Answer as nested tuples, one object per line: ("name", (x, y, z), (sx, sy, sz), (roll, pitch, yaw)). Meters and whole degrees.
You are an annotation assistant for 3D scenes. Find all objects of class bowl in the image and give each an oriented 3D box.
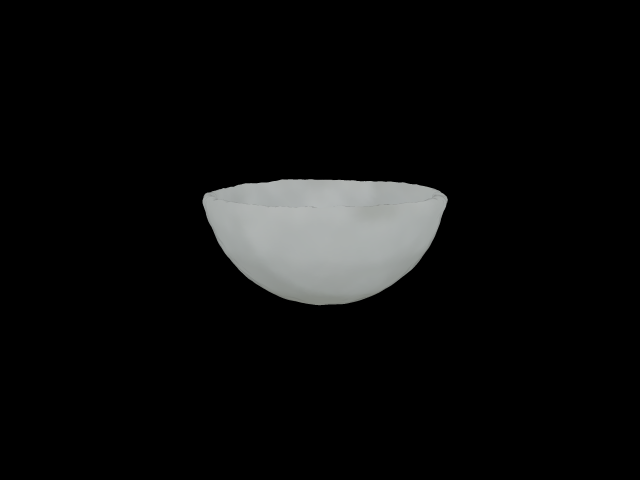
("bowl", (0.004, 0.001, 0.400), (0.167, 0.075, 0.167), (0, 11, 0))
